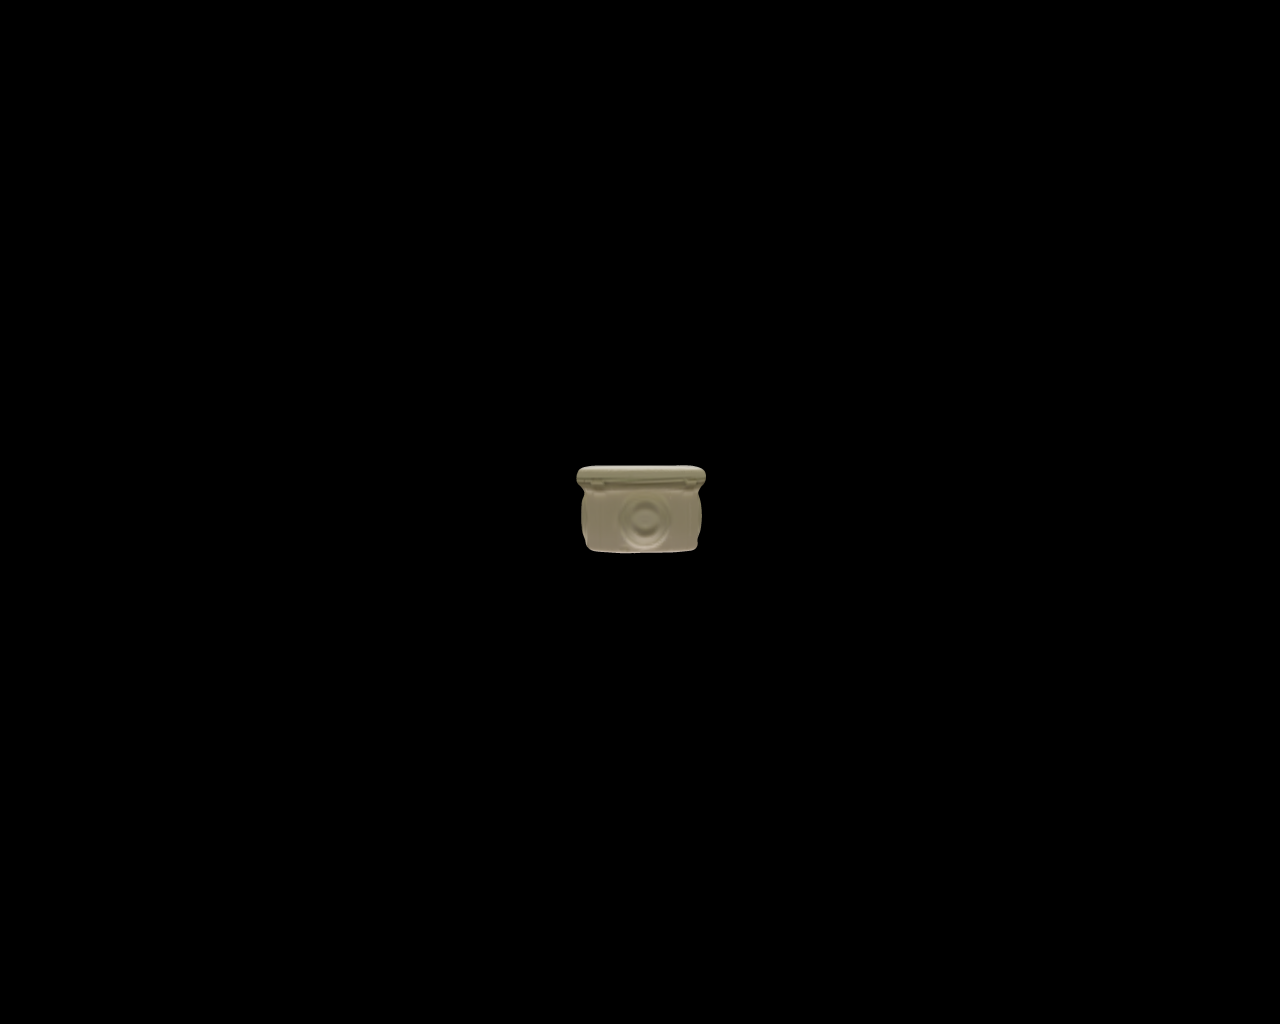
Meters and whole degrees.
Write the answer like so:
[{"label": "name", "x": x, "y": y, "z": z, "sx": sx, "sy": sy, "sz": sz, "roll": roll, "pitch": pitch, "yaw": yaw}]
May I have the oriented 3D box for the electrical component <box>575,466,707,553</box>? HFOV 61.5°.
[{"label": "electrical component", "x": 0.001, "y": -0.003, "z": 0.650, "sx": 0.080, "sy": 0.051, "sz": 0.080, "roll": 0, "pitch": 2, "yaw": 0}]
